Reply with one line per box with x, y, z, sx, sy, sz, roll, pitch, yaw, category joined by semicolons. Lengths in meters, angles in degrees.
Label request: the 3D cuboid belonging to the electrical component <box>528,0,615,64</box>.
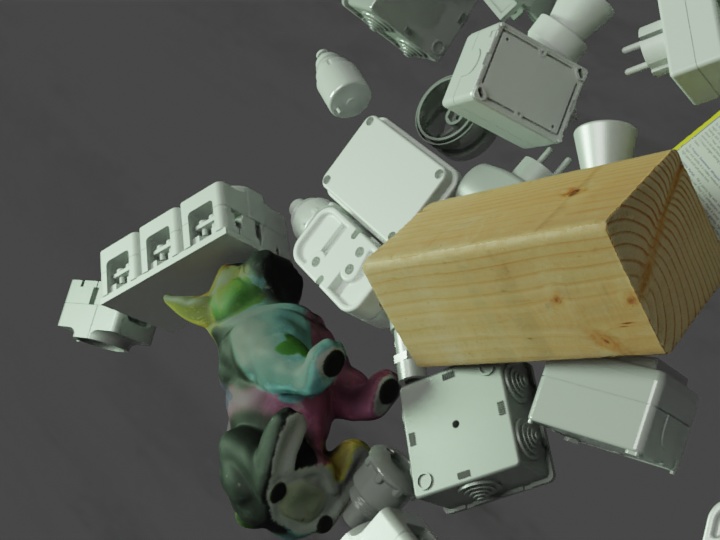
0.159;-0.185;0.816;0.055;0.045;0.045;-52;48;8;electrical component

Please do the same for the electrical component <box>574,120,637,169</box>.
0.173;-0.067;0.756;0.044;0.044;0.065;-8;70;36;electrical component

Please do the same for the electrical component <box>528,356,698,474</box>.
0.157;0.083;0.686;0.096;0.062;0.061;13;79;41;electrical component

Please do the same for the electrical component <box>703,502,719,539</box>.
0.220;0.180;0.593;0.054;0.059;0.095;8;76;40;electrical component

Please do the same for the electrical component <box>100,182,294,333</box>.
-0.146;-0.012;0.952;0.150;0.089;0.061;-27;56;27;electrical component

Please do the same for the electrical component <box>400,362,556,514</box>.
0.078;0.112;0.745;0.100;0.048;0.099;-25;56;28;electrical component

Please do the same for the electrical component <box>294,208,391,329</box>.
0.000;0.000;0.850;0.053;0.059;0.095;-52;48;8;electrical component

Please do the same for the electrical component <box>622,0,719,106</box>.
0.220;-0.159;0.753;0.076;0.047;0.083;-18;60;32;electrical component

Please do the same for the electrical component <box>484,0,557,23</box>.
0.138;-0.227;0.839;0.081;0.064;0.042;-42;51;17;electrical component

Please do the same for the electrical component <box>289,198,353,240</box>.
-0.038;-0.041;0.911;0.048;0.048;0.062;-56;40;4;electrical component

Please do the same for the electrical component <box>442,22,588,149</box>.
0.118;-0.132;0.802;0.061;0.096;0.061;-68;20;-7;electrical component

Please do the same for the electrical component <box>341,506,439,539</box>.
0.014;0.214;0.750;0.089;0.050;0.055;-51;48;9;electrical component

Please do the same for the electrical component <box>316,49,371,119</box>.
-0.020;-0.169;0.955;0.040;0.040;0.078;-42;50;17;electrical component

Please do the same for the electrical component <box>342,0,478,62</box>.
0.048;-0.231;0.890;0.099;0.100;0.048;-58;35;3;electrical component

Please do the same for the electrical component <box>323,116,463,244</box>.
0.033;-0.063;0.854;0.078;0.057;0.113;-53;48;7;electrical component

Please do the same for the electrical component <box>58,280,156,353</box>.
-0.240;0.045;1.028;0.089;0.050;0.055;2;71;39;electrical component

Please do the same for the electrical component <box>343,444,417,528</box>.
0.012;0.161;0.780;0.062;0.048;0.048;-52;48;18;electrical component

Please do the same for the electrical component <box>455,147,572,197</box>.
0.122;-0.056;0.789;0.079;0.043;0.077;-49;50;-1;electrical component
